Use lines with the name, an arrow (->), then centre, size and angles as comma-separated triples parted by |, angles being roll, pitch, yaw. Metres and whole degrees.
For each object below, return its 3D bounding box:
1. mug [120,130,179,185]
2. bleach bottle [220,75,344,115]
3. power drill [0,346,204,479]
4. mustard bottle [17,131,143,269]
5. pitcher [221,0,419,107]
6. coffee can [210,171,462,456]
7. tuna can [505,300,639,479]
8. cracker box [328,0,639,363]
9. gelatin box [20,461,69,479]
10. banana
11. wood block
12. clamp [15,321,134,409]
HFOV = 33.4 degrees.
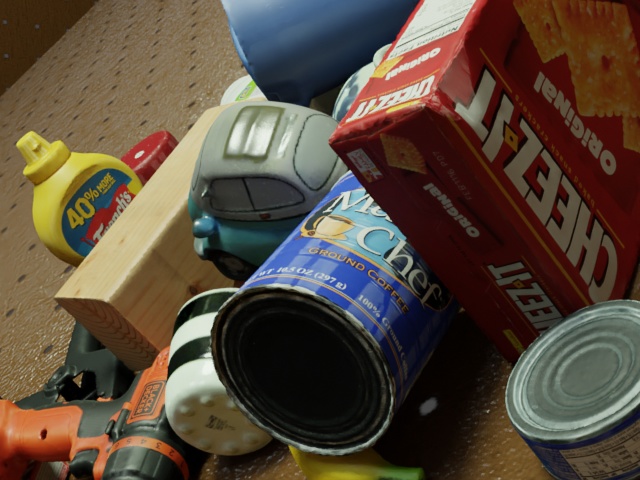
mug -> -0.163, -0.047, 1.064 | 0.093, 0.081, 0.117 | -20, 30, 39
bleach bottle -> -0.032, -0.152, 1.083 | 0.102, 0.068, 0.251 | -48, 22, -19
power drill -> -0.167, 0.153, 0.707 | 0.188, 0.057, 0.184 | -12, 30, 20
mustard bottle -> -0.181, -0.015, 0.894 | 0.096, 0.191, 0.058 | -51, 25, -23
pitcher -> 0.036, -0.219, 0.899 | 0.243, 0.149, 0.145 | -24, 26, 3
coffee can -> 0.020, 0.032, 0.575 | 0.103, 0.103, 0.140 | -21, 18, 37
tuna can -> 0.128, 0.068, 0.482 | 0.086, 0.033, 0.086 | -33, 24, 17
cracker box -> 0.118, -0.069, 0.577 | 0.072, 0.164, 0.213 | -18, 31, 45
gelatin box -> -0.227, 0.202, 0.782 | 0.073, 0.030, 0.089 | -32, 24, 20
banana -> 0.012, 0.091, 0.619 | 0.069, 0.037, 0.198 | -9, 29, -1
wood block -> -0.095, -0.005, 0.828 | 0.090, 0.090, 0.206 | -2, 46, 52
clamp -> -0.202, 0.117, 0.885 | 0.210, 0.036, 0.164 | -2, 45, 52
